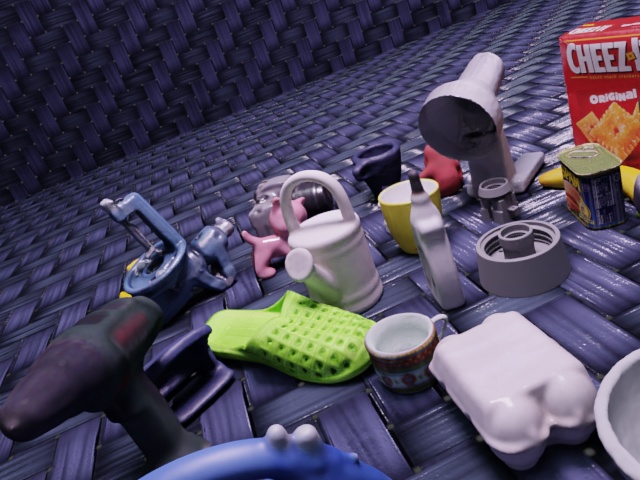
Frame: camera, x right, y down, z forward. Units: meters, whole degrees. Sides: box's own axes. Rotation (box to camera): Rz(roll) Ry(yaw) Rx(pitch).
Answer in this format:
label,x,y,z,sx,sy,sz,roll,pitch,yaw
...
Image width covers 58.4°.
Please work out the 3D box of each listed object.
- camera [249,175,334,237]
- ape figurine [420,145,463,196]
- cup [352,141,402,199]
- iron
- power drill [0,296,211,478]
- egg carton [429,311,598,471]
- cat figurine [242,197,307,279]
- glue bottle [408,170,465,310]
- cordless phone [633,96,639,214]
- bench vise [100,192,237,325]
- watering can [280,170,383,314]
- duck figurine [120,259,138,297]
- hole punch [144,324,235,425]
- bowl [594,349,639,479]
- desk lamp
label,x,y,z,sx,sy,sz,roll,pitch,yaw
camera,-0.052,-0.068,1.071,0.136,0.101,0.143,-14,24,16
ape figurine,0.207,-0.127,0.996,0.077,0.092,0.076,-18,23,6
cup,0.107,-0.117,1.054,0.091,0.095,0.118,2,32,42
iron,-0.064,0.206,0.432,0.258,0.142,0.118,-25,24,-9
power drill,-0.184,0.162,0.542,0.075,0.209,0.229,-17,24,8
egg carton,0.168,0.126,0.506,0.107,0.069,0.150,-24,23,-7
cat figurine,-0.068,-0.016,0.948,0.128,0.118,0.067,-25,24,-10
glue bottle,0.133,-0.004,0.687,0.037,0.173,0.078,-20,23,2
cordless phone,0.422,-0.099,0.639,0.148,0.185,0.094,-27,24,-15
bench vise,-0.246,0.006,0.919,0.121,0.220,0.208,-2,30,37
watering can,0.009,0.002,0.749,0.101,0.194,0.172,-18,24,6
duck figurine,-0.301,0.073,0.987,0.104,0.086,0.077,-25,24,-10
hole punch,-0.180,0.157,0.698,0.100,0.091,0.109,3,33,43
bowl,0.276,0.140,0.380,0.167,0.075,0.167,-17,24,8
desk lamp,0.255,-0.172,0.900,0.117,0.214,0.204,0,31,39
